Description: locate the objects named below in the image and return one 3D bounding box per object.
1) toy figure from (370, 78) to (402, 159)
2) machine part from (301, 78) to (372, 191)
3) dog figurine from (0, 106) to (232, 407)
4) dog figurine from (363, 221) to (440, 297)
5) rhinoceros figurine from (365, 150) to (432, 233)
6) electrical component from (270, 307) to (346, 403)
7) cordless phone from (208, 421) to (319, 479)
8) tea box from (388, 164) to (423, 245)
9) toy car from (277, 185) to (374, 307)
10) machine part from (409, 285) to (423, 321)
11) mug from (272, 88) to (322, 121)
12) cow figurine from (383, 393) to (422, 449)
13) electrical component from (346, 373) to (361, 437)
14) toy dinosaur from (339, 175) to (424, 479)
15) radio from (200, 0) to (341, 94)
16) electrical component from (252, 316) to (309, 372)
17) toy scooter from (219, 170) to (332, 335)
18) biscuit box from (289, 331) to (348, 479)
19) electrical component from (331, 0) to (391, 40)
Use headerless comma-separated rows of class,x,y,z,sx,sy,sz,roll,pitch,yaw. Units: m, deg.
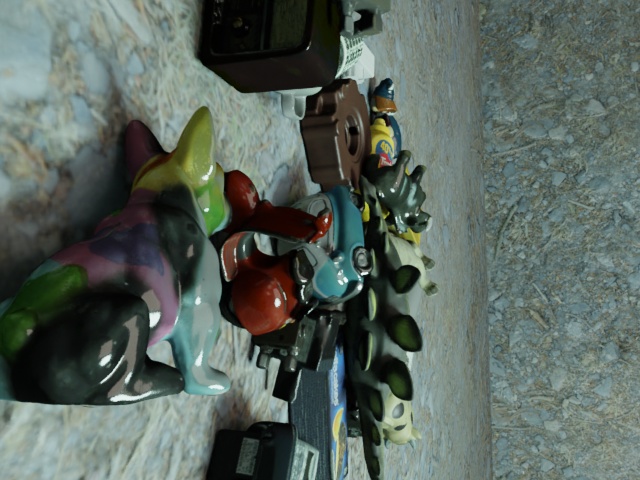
toy figure,0.125,-0.230,1.025,0.058,0.064,0.154,-8,92,-29
machine part,0.031,-0.157,0.816,0.179,0.056,0.179,-1,90,-67
dog figurine,-0.133,0.001,0.387,0.191,0.109,0.219,24,63,-61
dog figurine,0.119,0.014,0.973,0.190,0.121,0.172,52,6,-29
rhinoceros figurine,0.136,-0.070,0.881,0.190,0.073,0.112,36,55,-55
electrical component,-0.020,0.136,0.658,0.047,0.075,0.119,17,84,-63
cordless phone,-0.048,0.283,0.592,0.184,0.089,0.146,57,39,-57
tea box,0.153,-0.063,1.068,0.169,0.068,0.098,59,38,-50
toy car,-0.001,-0.002,0.686,0.103,0.109,0.161,20,60,-38
machine part,0.151,0.139,1.045,0.243,0.079,0.079,-63,144,-49
mug,-0.028,-0.201,0.656,0.107,0.081,0.109,-19,102,-75
cow figurine,0.136,0.319,0.998,0.194,0.086,0.127,48,41,-59
electrical component,0.065,0.239,0.873,0.114,0.058,0.134,65,34,-46
toy dinosaur,0.076,0.139,0.748,0.198,0.105,0.471,136,-49,-83
radio,-0.045,-0.271,0.555,0.073,0.131,0.229,29,64,-62
electrical component,-0.044,0.105,0.625,0.021,0.063,0.094,54,41,-52
toy scooter,-0.044,0.017,0.541,0.075,0.135,0.183,-49,134,-58
biscuit box,-0.002,0.223,0.717,0.059,0.063,0.202,-9,97,-67
electrical component,0.039,-0.247,0.531,0.078,0.045,0.102,-9,97,-39
